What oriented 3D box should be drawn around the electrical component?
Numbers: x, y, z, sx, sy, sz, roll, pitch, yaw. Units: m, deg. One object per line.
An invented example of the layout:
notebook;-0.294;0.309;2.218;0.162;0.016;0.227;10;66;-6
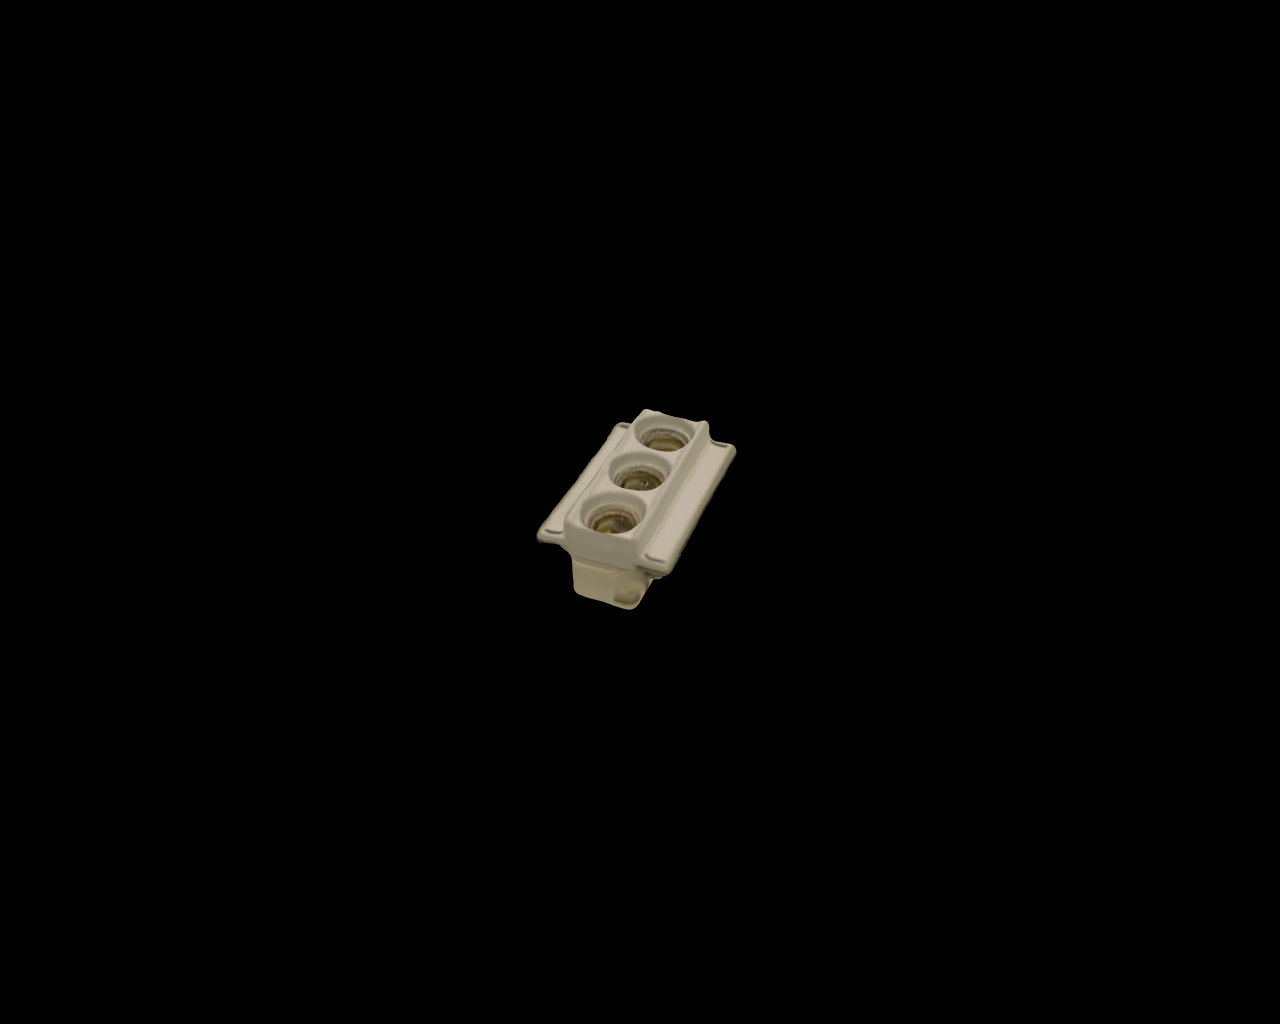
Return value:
electrical component;0.001;-0.003;0.650;0.079;0.063;0.121;14;42;16
